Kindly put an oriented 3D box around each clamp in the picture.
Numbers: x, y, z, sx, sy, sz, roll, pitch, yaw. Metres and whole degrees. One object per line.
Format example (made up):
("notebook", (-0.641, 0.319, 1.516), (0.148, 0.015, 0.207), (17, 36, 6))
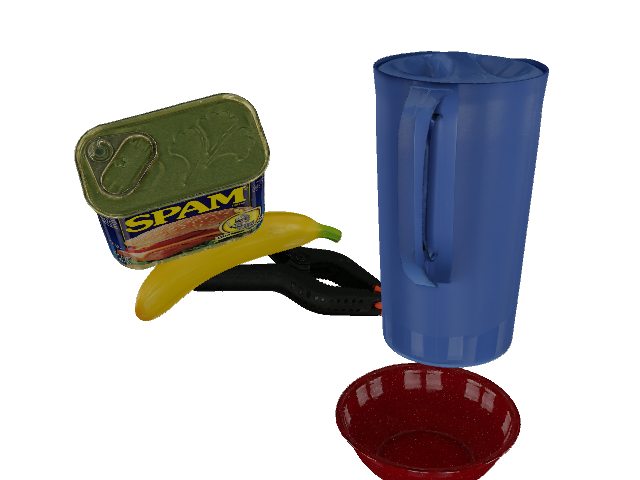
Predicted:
("clamp", (-0.032, 0.036, 1.117), (0.210, 0.036, 0.164), (23, 34, 11))

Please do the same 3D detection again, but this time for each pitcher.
("pitcher", (0.101, -0.023, 0.844), (0.149, 0.243, 0.145), (-7, 21, -20))

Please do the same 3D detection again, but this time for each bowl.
("bowl", (0.094, 0.174, 0.946), (0.162, 0.055, 0.162), (-1, 27, 0))

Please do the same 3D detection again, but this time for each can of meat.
("can of meat", (-0.081, -0.030, 0.608), (0.102, 0.057, 0.084), (-16, -21, -9))

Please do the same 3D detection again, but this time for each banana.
("banana", (-0.083, 0.018, 0.894), (0.198, 0.037, 0.069), (-21, -48, 15))
